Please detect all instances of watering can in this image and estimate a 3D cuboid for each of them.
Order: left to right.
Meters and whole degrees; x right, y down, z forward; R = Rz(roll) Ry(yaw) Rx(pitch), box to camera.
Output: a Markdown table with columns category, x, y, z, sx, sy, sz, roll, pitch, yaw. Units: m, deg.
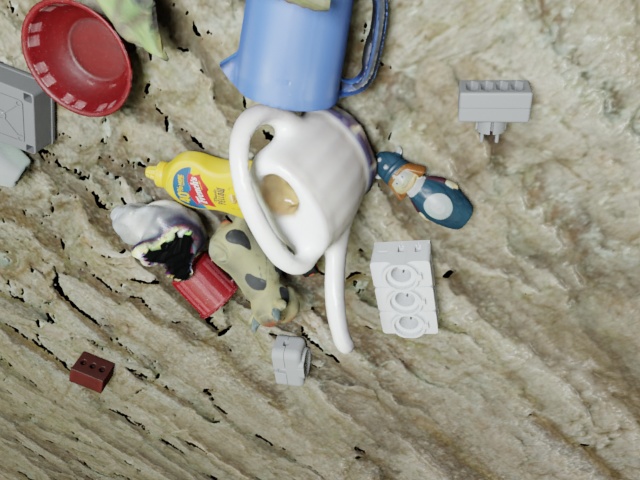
| category | x | y | z | sx | sy | sz | roll | pitch | yaw |
| --- | --- | --- | --- | --- | --- | --- | --- | --- | --- |
| watering can | 0.002 | -0.034 | 0.684 | 0.104 | 0.341 | 0.229 | -3 | 37 | 39 |

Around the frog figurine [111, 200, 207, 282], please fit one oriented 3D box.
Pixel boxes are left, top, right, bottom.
| category | x | y | z | sx | sy | sz | roll | pitch | yaw |
| --- | --- | --- | --- | --- | --- | --- | --- | --- | --- |
| frog figurine | -0.262 | -0.025 | 0.836 | 0.137 | 0.121 | 0.162 | 13 | 25 | -45 |

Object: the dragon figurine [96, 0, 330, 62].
| category | x | y | z | sx | sy | sz | roll | pitch | yaw |
| --- | --- | --- | --- | --- | --- | --- | --- | --- | --- |
| dragon figurine | -0.184 | -0.307 | 0.576 | 0.124 | 0.411 | 0.238 | -45 | -4 | -31 |
